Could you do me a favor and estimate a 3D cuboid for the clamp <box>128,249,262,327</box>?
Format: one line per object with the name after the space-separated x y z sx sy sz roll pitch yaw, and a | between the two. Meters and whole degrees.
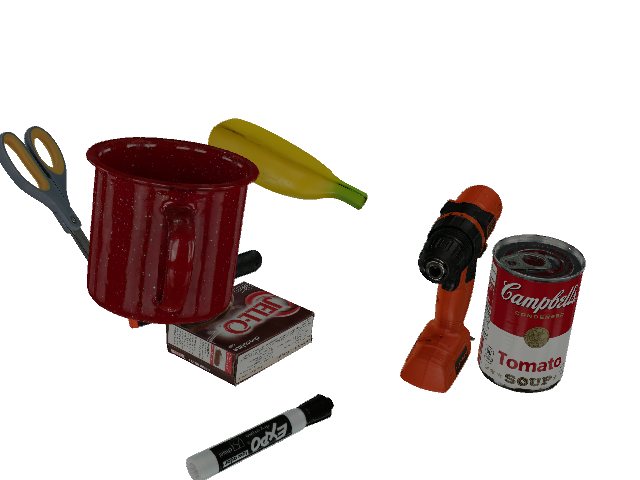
-0.147 0.047 1.205 0.120 0.039 0.171 -2 28 30 | clamp

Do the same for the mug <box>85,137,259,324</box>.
-0.082 -0.001 0.576 0.093 0.081 0.117 3 19 -17 | mug

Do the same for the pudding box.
-0.074 0.085 0.995 0.090 0.039 0.113 20 32 33 | pudding box

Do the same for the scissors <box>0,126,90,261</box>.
-0.250 -0.034 1.068 0.016 0.201 0.096 -26 27 22 | scissors

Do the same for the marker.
-0.040 0.138 0.757 0.120 0.020 0.020 -21 12 -33 | marker

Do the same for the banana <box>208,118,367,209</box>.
-0.044 -0.059 0.775 0.069 0.037 0.198 37 -3 -34 | banana

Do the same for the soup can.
0.158 0.055 0.810 0.068 0.102 0.068 3 28 -2 | soup can

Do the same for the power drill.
0.127 0.053 1.054 0.057 0.188 0.184 19 28 17 | power drill
